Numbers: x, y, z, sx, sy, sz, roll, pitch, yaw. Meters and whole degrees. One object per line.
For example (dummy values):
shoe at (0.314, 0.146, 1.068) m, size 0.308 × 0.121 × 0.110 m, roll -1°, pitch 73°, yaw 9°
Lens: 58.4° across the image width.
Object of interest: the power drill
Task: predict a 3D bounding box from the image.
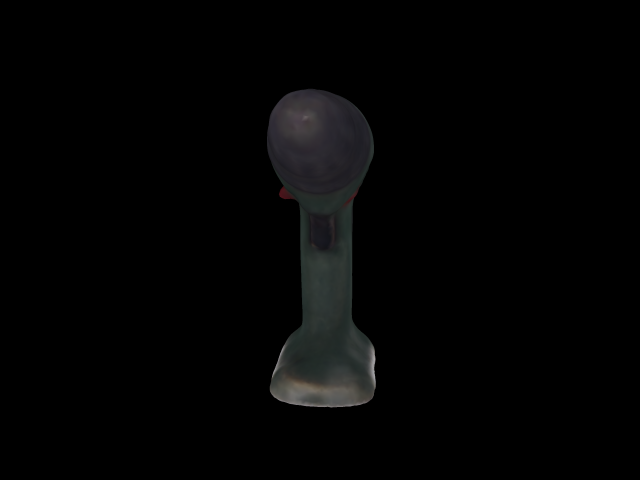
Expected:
power drill at (0.004, 0.001, 0.400) m, size 0.075 × 0.208 × 0.229 m, roll 1°, pitch 15°, yaw 4°
